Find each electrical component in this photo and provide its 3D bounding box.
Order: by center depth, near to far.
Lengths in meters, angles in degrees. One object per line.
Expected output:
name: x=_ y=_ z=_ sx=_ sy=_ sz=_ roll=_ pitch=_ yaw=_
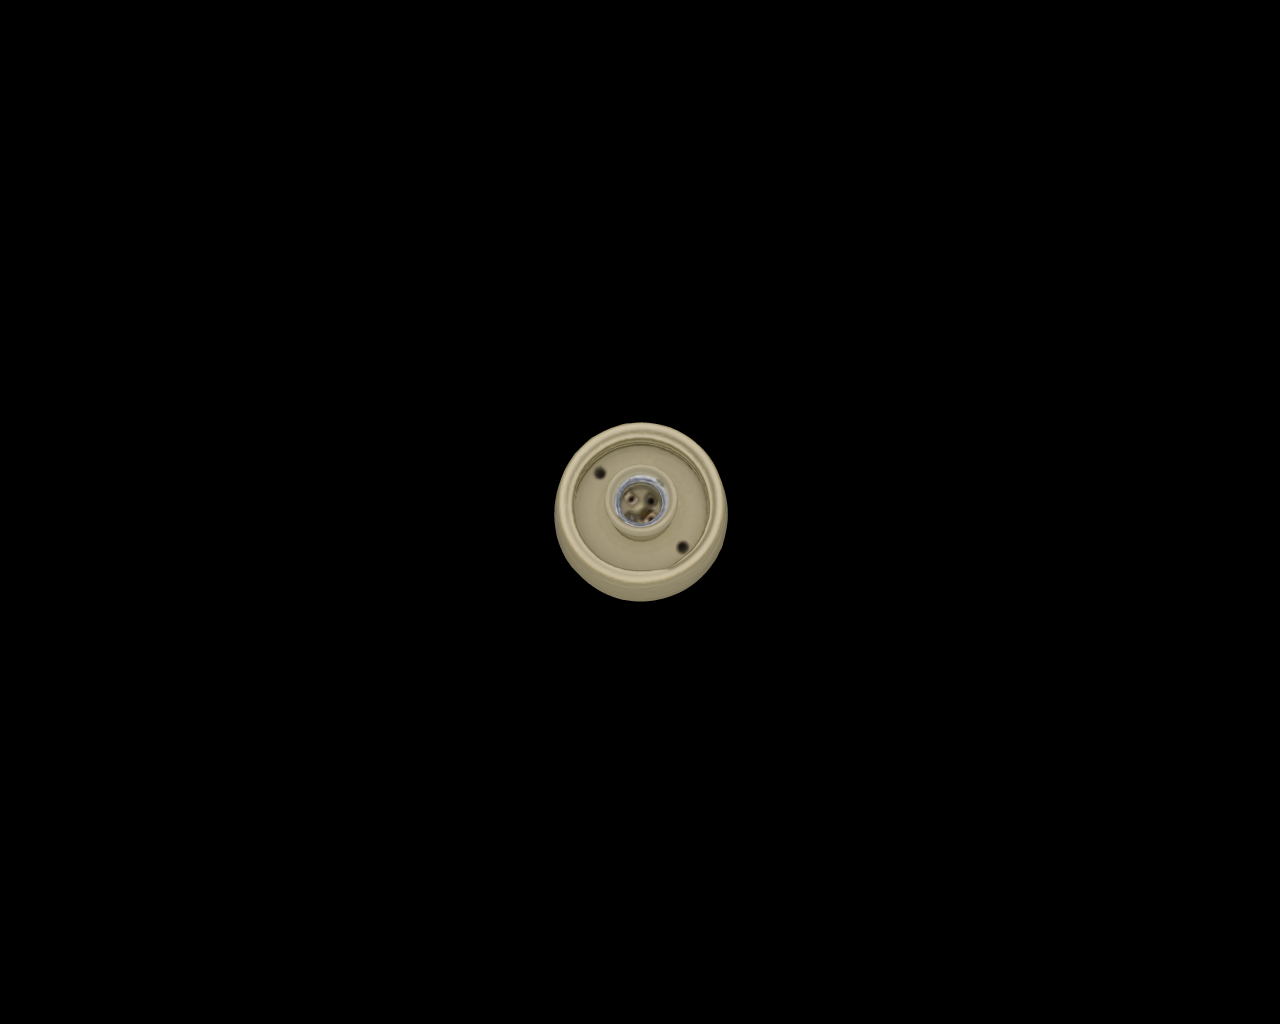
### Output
electrical component: x=0.001 y=-0.003 z=0.650 sx=0.108 sy=0.108 sz=0.060 roll=0 pitch=-12 yaw=0
